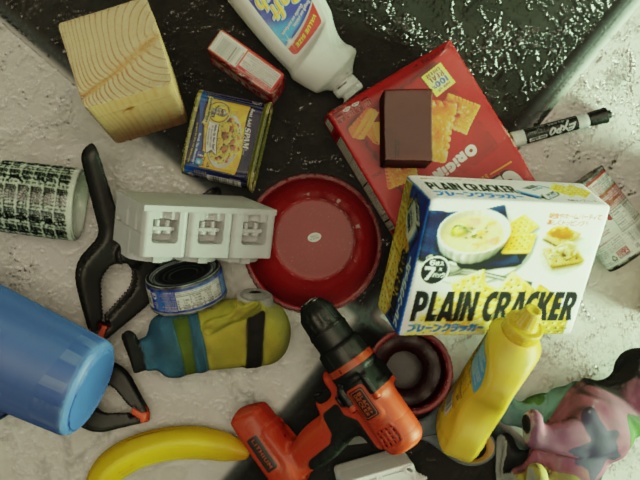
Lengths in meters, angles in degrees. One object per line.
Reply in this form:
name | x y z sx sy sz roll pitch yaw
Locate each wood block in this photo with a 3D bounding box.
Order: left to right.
wood block | -0.200 -0.171 1.123 0.090 0.206 0.090 -17 87 -4

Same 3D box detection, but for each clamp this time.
clamp | -0.265 0.152 1.181 0.171 0.039 0.120 15 90 2
clamp | -0.220 0.005 1.174 0.164 0.036 0.210 26 89 -26

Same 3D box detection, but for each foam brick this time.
foam brick | 0.091 -0.118 1.133 0.053 0.051 0.078 1 87 -2

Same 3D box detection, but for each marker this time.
marker | 0.278 -0.130 1.230 0.121 0.020 0.020 -15 86 -3

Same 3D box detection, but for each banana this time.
banana | -0.178 0.241 1.180 0.197 0.037 0.069 -20 104 -2

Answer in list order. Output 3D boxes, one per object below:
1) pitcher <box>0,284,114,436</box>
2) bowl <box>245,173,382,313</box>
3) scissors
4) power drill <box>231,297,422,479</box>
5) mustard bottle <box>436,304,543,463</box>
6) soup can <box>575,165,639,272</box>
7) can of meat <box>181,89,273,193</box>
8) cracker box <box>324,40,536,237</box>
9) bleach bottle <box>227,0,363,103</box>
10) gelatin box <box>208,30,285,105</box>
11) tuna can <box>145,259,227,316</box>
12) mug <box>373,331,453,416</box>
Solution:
pitcher | -0.347 0.118 1.121 0.243 0.149 0.145 23 70 9
bowl | -0.008 0.001 1.193 0.162 0.055 0.162 0 85 -3
scissors | 0.111 0.230 1.199 0.201 0.016 0.096 -23 87 -3
power drill | -0.007 0.172 1.131 0.188 0.057 0.184 -37 86 33
mustard bottle | 0.180 0.138 1.104 0.058 0.096 0.192 22 128 0
soup can | 0.321 -0.024 1.200 0.068 0.068 0.102 -38 88 -4
can of meat | -0.104 -0.112 1.197 0.084 0.057 0.102 13 85 1
cracker box | 0.128 -0.089 1.196 0.164 0.072 0.214 -31 88 -3
bleach bottle | -0.035 -0.266 1.209 0.102 0.068 0.251 -39 90 -3
gelatin box | -0.082 -0.191 1.195 0.089 0.073 0.030 36 86 0
tuna can | -0.145 0.049 1.154 0.086 0.086 0.034 -11 111 -3
mug | 0.084 0.150 1.171 0.117 0.081 0.093 -38 88 -4
